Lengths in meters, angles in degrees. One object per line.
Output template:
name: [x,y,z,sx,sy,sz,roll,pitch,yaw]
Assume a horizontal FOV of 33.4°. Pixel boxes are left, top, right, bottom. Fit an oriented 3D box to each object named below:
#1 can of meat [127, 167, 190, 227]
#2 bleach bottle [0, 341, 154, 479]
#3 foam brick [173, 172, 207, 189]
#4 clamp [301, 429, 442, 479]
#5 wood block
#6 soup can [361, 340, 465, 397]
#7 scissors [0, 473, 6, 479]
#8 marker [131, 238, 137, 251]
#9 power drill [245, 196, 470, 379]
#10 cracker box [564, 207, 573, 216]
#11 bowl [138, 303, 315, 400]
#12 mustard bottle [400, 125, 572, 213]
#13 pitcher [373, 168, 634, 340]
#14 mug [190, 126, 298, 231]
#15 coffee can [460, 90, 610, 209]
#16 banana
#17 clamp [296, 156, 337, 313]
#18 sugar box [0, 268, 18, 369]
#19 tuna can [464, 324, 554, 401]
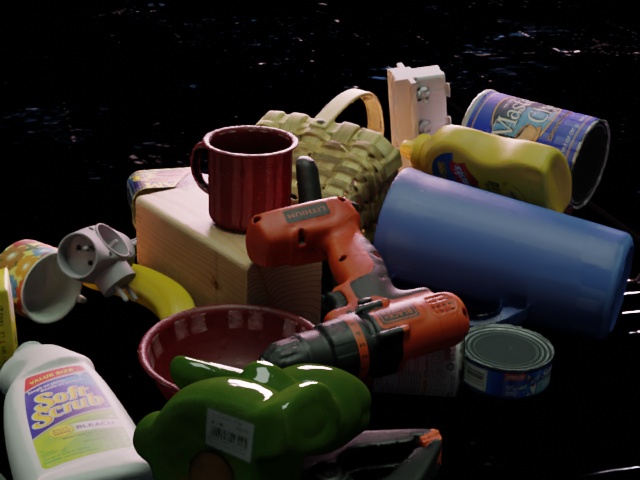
can of meat: [-0.178,-0.049,1.273,0.102,0.057,0.084,-4,21,-15]
bleach bottle: [-0.203,0.144,0.822,0.102,0.068,0.251,-9,24,-26]
foam brick: [-0.133,-0.030,1.205,0.053,0.078,0.051,8,23,14]
clamp: [-0.003,0.181,0.781,0.209,0.036,0.165,-20,32,-34]
wood block: [-0.096,0.021,1.074,0.090,0.091,0.206,-16,29,-35]
soup can: [0.072,0.101,0.931,0.102,0.068,0.068,3,23,1]
scissors: [-0.312,0.159,0.833,0.096,0.016,0.202,-13,28,-27]
marker: [-0.222,0.016,1.165,0.020,0.020,0.120,19,29,34]
power drill: [0.006,0.045,0.899,0.184,0.057,0.188,-12,42,-24]
cracker box: [0.183,-0.052,1.288,0.164,0.072,0.214,-5,25,-14]
bowl: [-0.072,0.114,0.906,0.162,0.055,0.162,2,23,-1]
mustard bottle: [0.170,-0.079,1.147,0.192,0.096,0.058,19,67,34]
pitcher: [0.176,0.025,1.061,0.243,0.149,0.144,15,4,21]
mug: [-0.079,-0.062,1.047,0.117,0.081,0.093,14,26,26]
coffee can: [0.239,-0.103,1.198,0.140,0.103,0.102,21,29,31]
banana: [-0.175,0.055,1.055,0.069,0.037,0.198,-15,29,-34]
clamp: [-0.007,0.001,1.084,0.039,0.120,0.172,-7,47,-49]
sugar box: [-0.355,0.077,0.921,0.176,0.093,0.048,-4,28,-12]
tuna can: [0.166,0.110,0.963,0.086,0.034,0.086,2,23,-1]
